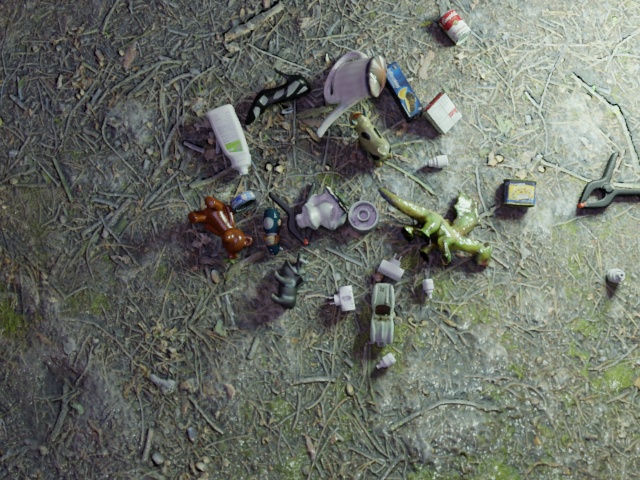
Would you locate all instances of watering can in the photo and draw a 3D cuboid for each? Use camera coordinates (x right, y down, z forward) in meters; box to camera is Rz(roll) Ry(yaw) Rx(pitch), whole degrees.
[{"bbox_3d":[0.104,-0.495,1.715,0.224,0.102,0.353,-2,64,35],"label":"watering can"}]

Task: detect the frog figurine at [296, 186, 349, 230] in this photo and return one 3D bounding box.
[{"bbox_3d":[0.005,-0.085,1.696,0.158,0.124,0.137,-38,97,12],"label":"frog figurine"}]

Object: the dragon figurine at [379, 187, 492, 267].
[{"bbox_3d":[0.400,-0.067,1.669,0.245,0.120,0.413,-34,81,-17],"label":"dragon figurine"}]
